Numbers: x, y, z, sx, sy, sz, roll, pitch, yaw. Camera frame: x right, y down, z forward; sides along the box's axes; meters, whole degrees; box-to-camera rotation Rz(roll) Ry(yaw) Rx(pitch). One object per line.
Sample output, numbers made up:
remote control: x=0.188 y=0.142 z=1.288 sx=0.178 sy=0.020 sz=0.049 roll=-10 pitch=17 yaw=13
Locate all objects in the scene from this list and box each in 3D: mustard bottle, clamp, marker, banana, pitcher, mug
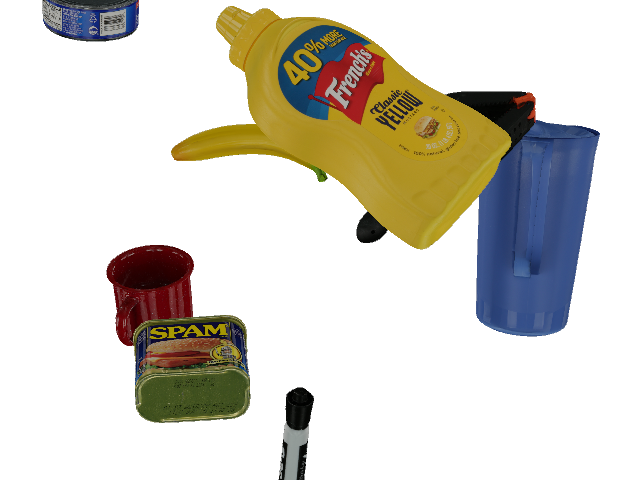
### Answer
mustard bottle: x=0.014 y=-0.083 z=0.647 sx=0.192 sy=0.096 sz=0.058 roll=37 pitch=-34 yaw=12
clamp: x=0.098 y=-0.078 z=0.948 sx=0.210 sy=0.164 sz=0.036 roll=-15 pitch=-43 yaw=-2
marker: x=-0.019 y=0.151 z=0.741 sx=0.020 sy=0.121 sz=0.020 roll=4 pitch=32 yaw=-3
banana: x=-0.079 y=-0.113 z=1.279 sx=0.198 sy=0.037 sz=0.069 roll=8 pitch=40 yaw=16
pitcher: x=0.241 y=-0.015 z=1.232 sx=0.149 sy=0.243 sz=0.145 roll=-6 pitch=17 yaw=-31
mug: x=-0.185 y=0.069 z=1.149 sx=0.093 sy=0.081 sz=0.117 roll=9 pitch=33 yaw=16

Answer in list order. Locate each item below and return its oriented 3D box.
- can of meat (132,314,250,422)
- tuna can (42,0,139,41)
can of meat: x=-0.112 y=0.112 z=0.926 sx=0.102 sy=0.057 sz=0.084 roll=-3 pitch=28 yaw=-7
tuna can: x=-0.204 y=-0.208 z=0.949 sx=0.086 sy=0.034 sz=0.086 roll=5 pitch=33 yaw=-4
